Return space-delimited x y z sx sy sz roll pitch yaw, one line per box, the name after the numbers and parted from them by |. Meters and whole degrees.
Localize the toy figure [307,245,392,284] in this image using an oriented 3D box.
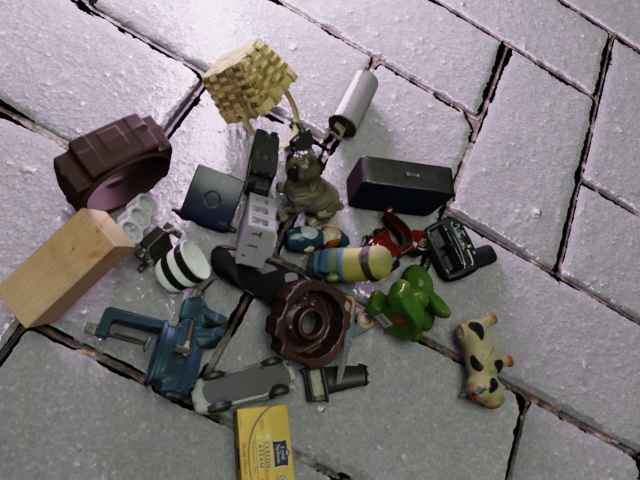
0.061 0.053 1.125 0.180 0.089 0.082 1 83 12 | toy figure

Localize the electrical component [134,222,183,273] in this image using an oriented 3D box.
-0.316 0.013 1.049 0.045 0.078 0.102 29 54 22 | electrical component

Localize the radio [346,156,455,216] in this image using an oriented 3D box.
0.181 -0.121 1.246 0.230 0.131 0.073 6 66 -16 | radio

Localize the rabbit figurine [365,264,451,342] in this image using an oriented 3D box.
0.208 0.125 1.167 0.159 0.121 0.170 41 47 -3 | rabbit figurine

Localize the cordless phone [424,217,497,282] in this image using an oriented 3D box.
0.347 0.011 1.290 0.184 0.088 0.146 -13 72 -35 | cordless phone

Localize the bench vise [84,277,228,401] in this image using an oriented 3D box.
-0.295 0.168 0.977 0.240 0.129 0.223 18 62 -16 | bench vise

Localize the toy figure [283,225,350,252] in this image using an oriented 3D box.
-0.002 -0.002 1.178 0.154 0.058 0.064 -2 79 -21 | toy figure

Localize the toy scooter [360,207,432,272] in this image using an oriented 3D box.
0.158 -0.001 1.220 0.184 0.075 0.135 -27 83 -28 | toy scooter

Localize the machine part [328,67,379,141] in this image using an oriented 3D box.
0.084 -0.339 1.335 0.079 0.079 0.243 27 62 -6 | machine part

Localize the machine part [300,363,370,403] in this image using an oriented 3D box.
0.033 0.282 1.085 0.139 0.039 0.084 -8 63 -19 | machine part

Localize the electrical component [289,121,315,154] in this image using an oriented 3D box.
-0.044 -0.226 1.247 0.063 0.021 0.093 -46 131 -28 | electrical component

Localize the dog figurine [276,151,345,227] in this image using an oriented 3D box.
-0.004 -0.114 1.148 0.172 0.190 0.121 -6 71 -22 | dog figurine

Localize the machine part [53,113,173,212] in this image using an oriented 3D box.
-0.387 -0.135 1.021 0.201 0.201 0.087 -34 86 -27 | machine part

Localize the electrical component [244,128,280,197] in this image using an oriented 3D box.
-0.127 -0.154 1.166 0.058 0.115 0.134 9 66 -10 | electrical component

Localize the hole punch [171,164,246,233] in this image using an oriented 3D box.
-0.224 -0.086 1.123 0.142 0.092 0.116 21 67 -13 | hole punch

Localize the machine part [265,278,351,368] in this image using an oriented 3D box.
-0.023 0.161 1.058 0.179 0.056 0.179 -2 94 -33 | machine part

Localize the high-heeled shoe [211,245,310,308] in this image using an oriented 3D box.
-0.108 0.074 1.124 0.248 0.086 0.145 15 21 -37 | high-heeled shoe

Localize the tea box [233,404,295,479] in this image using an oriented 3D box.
-0.103 0.391 0.975 0.098 0.068 0.169 -2 68 -19 | tea box

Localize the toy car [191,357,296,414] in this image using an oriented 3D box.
-0.142 0.275 1.018 0.202 0.056 0.073 -8 65 -23 | toy car

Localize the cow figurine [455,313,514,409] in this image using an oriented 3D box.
0.352 0.268 1.171 0.127 0.085 0.195 -8 74 -28 | cow figurine
